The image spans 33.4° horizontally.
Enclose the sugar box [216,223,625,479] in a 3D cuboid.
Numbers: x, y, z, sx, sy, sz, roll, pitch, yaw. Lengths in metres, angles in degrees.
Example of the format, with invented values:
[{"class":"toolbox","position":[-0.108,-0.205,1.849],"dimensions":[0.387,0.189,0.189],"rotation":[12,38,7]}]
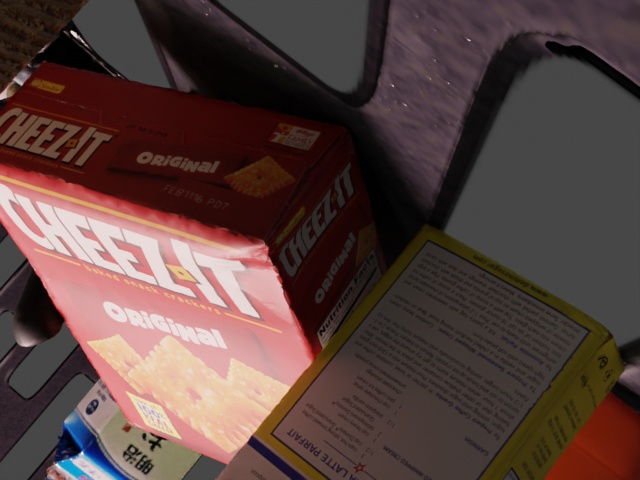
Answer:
[{"class":"sugar box","position":[0.026,0.086,0.403],"dimensions":[0.093,0.176,0.048],"rotation":[32,168,37]}]

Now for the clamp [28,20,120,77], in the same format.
[{"class":"clamp","position":[-0.152,-0.111,0.604],"dimensions":[0.172,0.039,0.120],"rotation":[40,169,43]}]

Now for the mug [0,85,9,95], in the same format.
[{"class":"mug","position":[-0.246,-0.137,0.708],"dimensions":[0.093,0.081,0.117],"rotation":[33,169,34]}]

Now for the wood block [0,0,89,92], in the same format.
[{"class":"wood block","position":[-0.163,-0.133,0.372],"dimensions":[0.206,0.090,0.090],"rotation":[32,167,41]}]

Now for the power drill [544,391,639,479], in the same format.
[{"class":"power drill","position":[0.128,0.118,0.520],"dimensions":[0.185,0.057,0.187],"rotation":[34,169,31]}]

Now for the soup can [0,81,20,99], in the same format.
[{"class":"soup can","position":[-0.228,-0.106,0.832],"dimensions":[0.102,0.068,0.068],"rotation":[40,171,-1]}]

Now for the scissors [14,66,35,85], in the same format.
[{"class":"scissors","position":[-0.199,-0.117,0.676],"dimensions":[0.096,0.016,0.201],"rotation":[44,-178,18]}]

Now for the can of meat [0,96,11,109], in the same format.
[{"class":"can of meat","position":[-0.197,-0.059,0.768],"dimensions":[0.084,0.057,0.102],"rotation":[-10,110,29]}]

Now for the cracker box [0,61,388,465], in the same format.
[{"class":"cracker box","position":[-0.049,0.031,0.501],"dimensions":[0.164,0.072,0.213],"rotation":[15,145,28]}]

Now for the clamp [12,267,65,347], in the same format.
[{"class":"clamp","position":[-0.139,-0.011,0.625],"dimensions":[0.164,0.036,0.210],"rotation":[55,-155,-72]}]
